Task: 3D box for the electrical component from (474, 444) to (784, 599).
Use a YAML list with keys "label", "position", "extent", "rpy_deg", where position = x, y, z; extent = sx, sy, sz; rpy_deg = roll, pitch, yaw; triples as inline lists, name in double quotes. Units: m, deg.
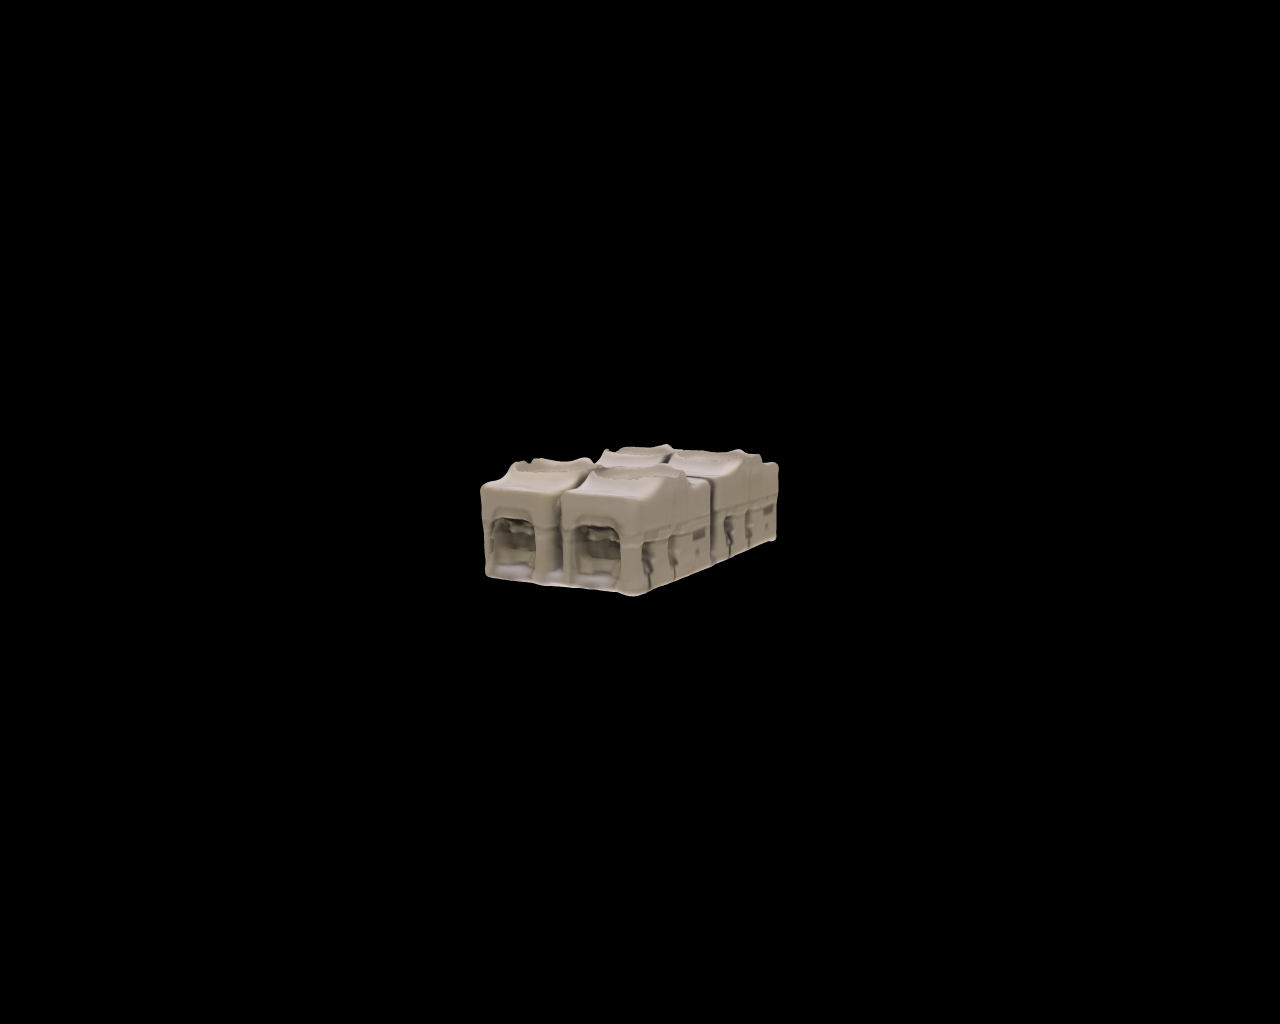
- label: "electrical component"
  position: [0.001, -0.003, 0.650]
  extent: [0.105, 0.060, 0.186]
  rpy_deg: [6, 11, 31]
